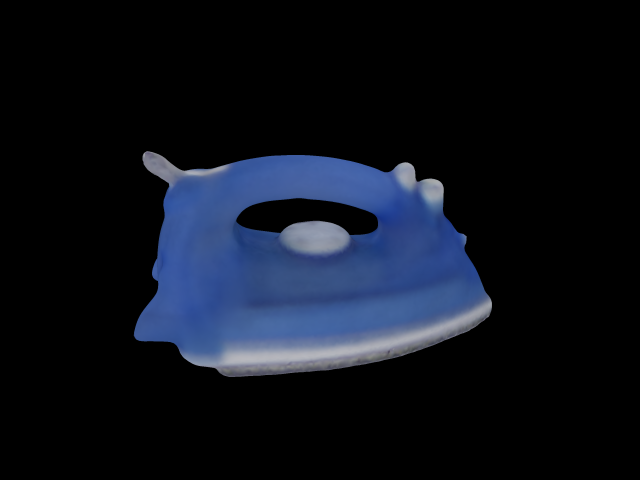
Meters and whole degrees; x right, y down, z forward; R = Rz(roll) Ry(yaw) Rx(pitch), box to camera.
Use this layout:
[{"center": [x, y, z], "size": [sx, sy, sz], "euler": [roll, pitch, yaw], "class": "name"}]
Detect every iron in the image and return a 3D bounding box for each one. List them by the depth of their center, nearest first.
[{"center": [0.004, 0.001, 0.400], "size": [0.258, 0.141, 0.118], "euler": [-4, 28, -7], "class": "iron"}]
